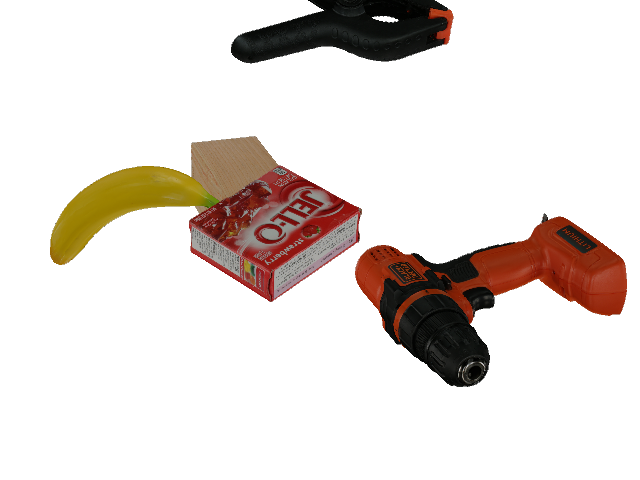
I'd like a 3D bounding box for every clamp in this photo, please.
[{"bbox_3d":[0.016,-0.186,0.842,0.171,0.120,0.039,2,-28,-4],"label":"clamp"}]

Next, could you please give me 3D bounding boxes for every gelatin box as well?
[{"bbox_3d":[-0.028,-0.007,0.688,0.073,0.030,0.089,30,47,30],"label":"gelatin box"}]

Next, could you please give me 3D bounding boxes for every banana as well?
[{"bbox_3d":[-0.179,-0.026,0.952,0.198,0.069,0.037,-14,17,28],"label":"banana"}]

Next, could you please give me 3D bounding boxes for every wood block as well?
[{"bbox_3d":[-0.092,-0.046,1.317,0.090,0.090,0.206,-7,30,-19],"label":"wood block"}]

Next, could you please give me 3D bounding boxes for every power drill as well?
[{"bbox_3d":[0.139,0.042,0.832,0.187,0.057,0.185,-10,28,-17],"label":"power drill"}]
